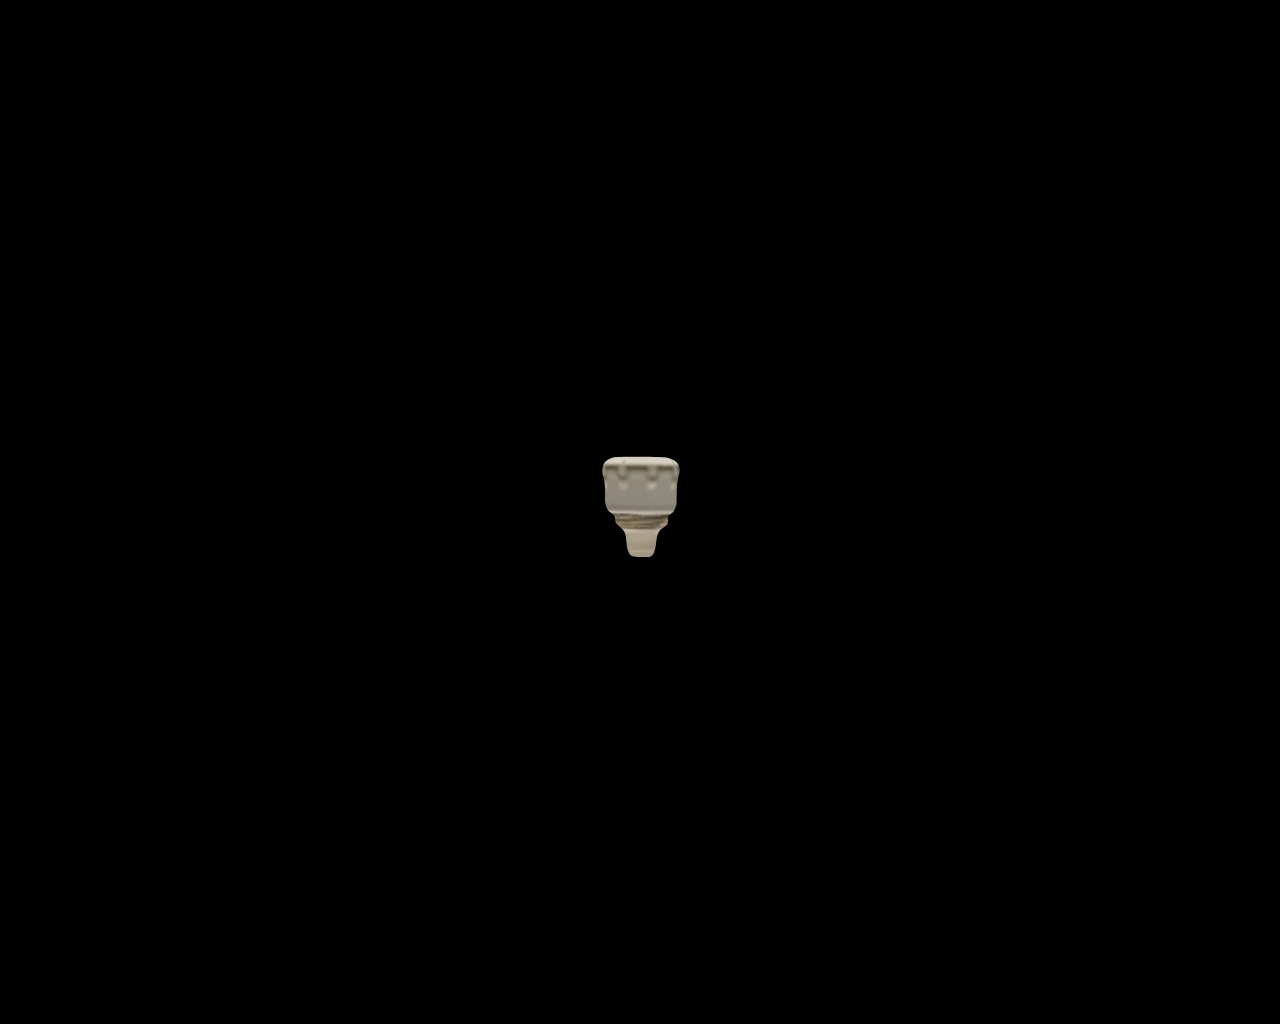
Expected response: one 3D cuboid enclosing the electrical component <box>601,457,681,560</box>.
[{"bbox_3d":[0.001,-0.003,0.650,0.048,0.062,0.048,0,2,0],"label":"electrical component"}]
